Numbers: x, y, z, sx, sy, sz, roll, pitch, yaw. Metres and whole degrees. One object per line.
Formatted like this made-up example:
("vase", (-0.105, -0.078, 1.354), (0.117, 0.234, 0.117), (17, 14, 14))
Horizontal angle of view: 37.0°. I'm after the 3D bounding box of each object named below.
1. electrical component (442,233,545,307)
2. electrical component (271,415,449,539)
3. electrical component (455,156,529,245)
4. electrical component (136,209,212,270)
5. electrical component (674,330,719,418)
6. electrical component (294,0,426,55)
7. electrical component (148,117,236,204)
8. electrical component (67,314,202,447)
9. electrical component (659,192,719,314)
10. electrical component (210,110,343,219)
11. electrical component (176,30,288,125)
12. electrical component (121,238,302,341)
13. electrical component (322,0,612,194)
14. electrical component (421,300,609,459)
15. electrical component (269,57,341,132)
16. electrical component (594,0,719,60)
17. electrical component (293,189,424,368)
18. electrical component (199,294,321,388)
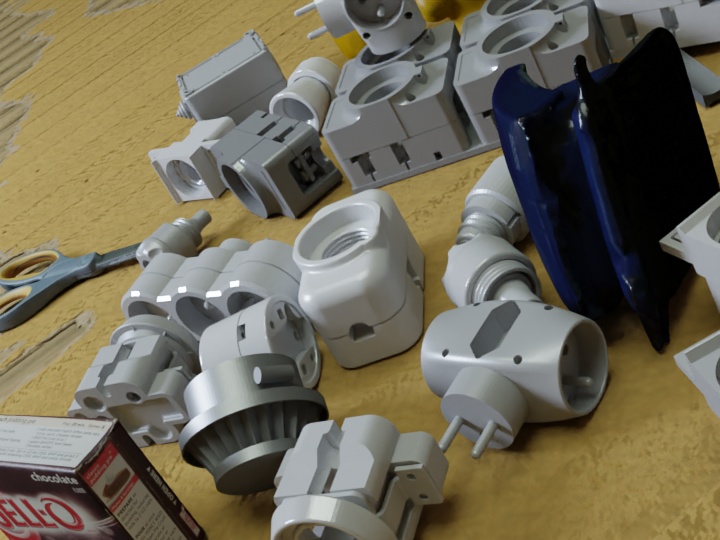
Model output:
("electrical component", (0.072, 0.010, 0.549), (0.043, 0.043, 0.062), (-35, 32, -6))
("electrical component", (-0.005, 0.104, 0.469), (0.078, 0.058, 0.057), (-12, 33, 28))
("electrical component", (0.077, -0.030, 0.605), (0.040, 0.040, 0.078), (5, 46, 45))
("electrical component", (-0.131, -0.021, 0.779), (0.035, 0.035, 0.061), (6, 44, 45))
("electrical component", (0.157, 0.053, 0.394), (0.042, 0.063, 0.081), (-30, 30, 3))
("electrical component", (-0.006, -0.185, 0.742), (0.079, 0.077, 0.044), (-23, 31, 16))
("electrical component", (-0.125, -0.089, 0.865), (0.081, 0.042, 0.063), (-2, 38, 38))
("electrical component", (-0.126, 0.064, 0.631), (0.078, 0.058, 0.057), (-13, 38, 28))
("electrical component", (0.205, -0.025, 0.464), (0.121, 0.063, 0.079), (-38, 31, -11))
("electrical component", (-0.065, -0.075, 0.783), (0.056, 0.050, 0.089), (-41, 32, -17))
("electrical component", (-0.110, -0.149, 0.917), (0.096, 0.061, 0.061), (-31, 31, 1))
("electrical component", (-0.081, 0.006, 0.679), (0.138, 0.052, 0.073), (-6, 39, 36))
("electrical component", (0.072, -0.131, 0.734), (0.186, 0.060, 0.105), (-17, 34, 23))
("electrical component", (0.062, 0.054, 0.493), (0.077, 0.043, 0.079), (2, 44, 43))
("electrical component", (-0.040, -0.137, 0.856), (0.045, 0.045, 0.055), (-6, 39, 36))
("electrical component", (0.218, -0.210, 0.709), (0.089, 0.061, 0.150), (-4, 38, 35))
("electrical component", (0.000, 0.000, 0.610), (0.054, 0.059, 0.095), (-20, 33, 18))
("electrical component", (-0.056, 0.047, 0.598), (0.047, 0.055, 0.055), (-21, 32, 23))
